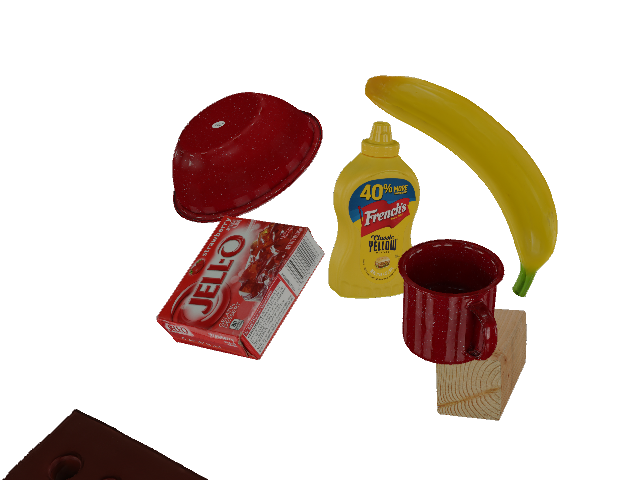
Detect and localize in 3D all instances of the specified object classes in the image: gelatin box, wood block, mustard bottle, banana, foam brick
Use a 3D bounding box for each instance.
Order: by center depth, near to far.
[{"bbox_3d":[-0.084,0.117,0.436,0.078,0.051,0.052,21,45,25],"label":"foam brick"},{"bbox_3d":[-0.051,0.028,0.673,0.073,0.089,0.030,9,-35,39],"label":"gelatin box"},{"bbox_3d":[0.114,-0.054,0.774,0.070,0.198,0.037,-36,-1,12],"label":"banana"},{"bbox_3d":[0.061,-0.035,1.168,0.096,0.192,0.058,-3,19,-19],"label":"mustard bottle"},{"bbox_3d":[0.236,0.174,1.546,0.091,0.090,0.205,3,17,20],"label":"wood block"}]

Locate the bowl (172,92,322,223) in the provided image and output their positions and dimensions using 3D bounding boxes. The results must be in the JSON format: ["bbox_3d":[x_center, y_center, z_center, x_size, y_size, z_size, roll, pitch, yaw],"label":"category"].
[{"bbox_3d":[-0.082,-0.091,1.007,0.162,0.055,0.162,-21,35,16],"label":"bowl"}]

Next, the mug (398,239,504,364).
[{"bbox_3d":[0.121,0.062,0.948,0.093,0.081,0.117,-16,35,-23],"label":"mug"}]
